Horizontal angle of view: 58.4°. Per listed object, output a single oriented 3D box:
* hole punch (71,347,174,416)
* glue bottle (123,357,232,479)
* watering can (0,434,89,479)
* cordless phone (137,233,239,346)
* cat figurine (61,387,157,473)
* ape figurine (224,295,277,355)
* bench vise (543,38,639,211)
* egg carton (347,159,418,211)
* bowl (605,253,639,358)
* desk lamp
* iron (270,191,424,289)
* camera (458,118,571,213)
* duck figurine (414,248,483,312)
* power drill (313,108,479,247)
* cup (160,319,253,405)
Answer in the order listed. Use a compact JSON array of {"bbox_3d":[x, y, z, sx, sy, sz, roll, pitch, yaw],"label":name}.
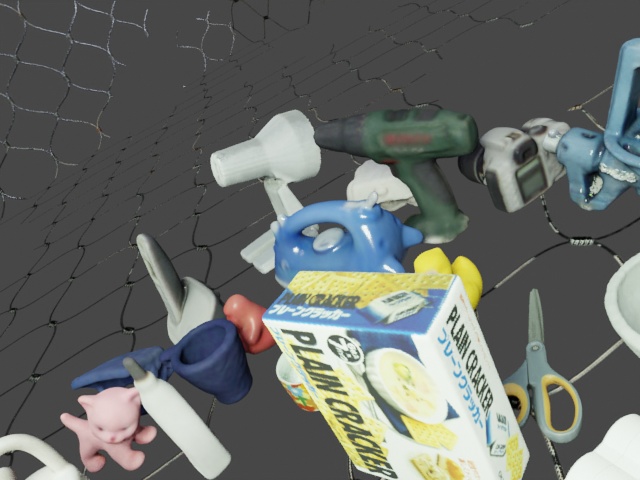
[{"bbox_3d":[-0.280,0.192,0.817,0.108,0.091,0.101,-17,30,19],"label":"hole punch"},{"bbox_3d":[-0.165,0.190,0.632,0.037,0.173,0.077,-43,31,-26],"label":"glue bottle"},{"bbox_3d":[-0.280,0.274,0.569,0.172,0.194,0.101,-16,30,22],"label":"watering can"},{"bbox_3d":[-0.208,0.079,0.842,0.094,0.185,0.147,-41,31,-23],"label":"cordless phone"},{"bbox_3d":[-0.267,0.228,0.718,0.127,0.118,0.067,-14,31,23],"label":"cat figurine"},{"bbox_3d":[-0.101,0.113,0.792,0.076,0.092,0.077,-25,28,5],"label":"ape figurine"},{"bbox_3d":[0.351,-0.128,0.662,0.206,0.220,0.122,-5,36,36],"label":"bench vise"},{"bbox_3d":[0.120,-0.096,0.972,0.150,0.069,0.107,-10,32,29],"label":"egg carton"},{"bbox_3d":[0.342,0.070,0.494,0.167,0.075,0.167,-21,29,12],"label":"bowl"},{"bbox_3d":[-0.079,-0.089,0.981,0.203,0.214,0.117,-37,29,-17],"label":"desk lamp"},{"bbox_3d":[0.008,0.003,0.828,0.257,0.142,0.119,-6,35,35],"label":"iron"},{"bbox_3d":[0.279,-0.128,0.852,0.143,0.101,0.136,-35,29,-13],"label":"camera"},{"bbox_3d":[0.146,0.048,0.691,0.105,0.086,0.077,-42,31,-25],"label":"duck figurine"},{"bbox_3d":[0.122,-0.094,0.819,0.228,0.209,0.076,-9,34,32],"label":"power drill"},{"bbox_3d":[-0.140,0.166,0.734,0.117,0.095,0.092,-16,30,22],"label":"cup"}]
